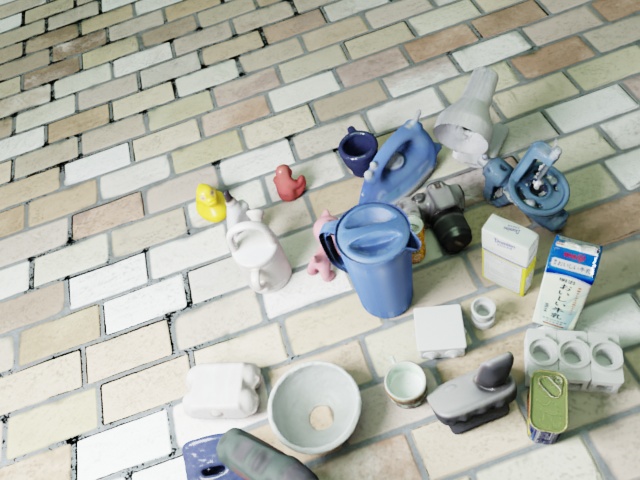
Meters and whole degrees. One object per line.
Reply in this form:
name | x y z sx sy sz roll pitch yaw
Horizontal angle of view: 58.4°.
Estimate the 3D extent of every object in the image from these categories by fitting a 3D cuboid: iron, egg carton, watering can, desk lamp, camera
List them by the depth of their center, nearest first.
egg carton | -0.185 0.286 1.082 0.150 0.069 0.107 -5 55 10
watering can | -0.132 0.016 1.178 0.101 0.194 0.172 -26 54 -5
camera | 0.246 -0.044 1.189 0.143 0.101 0.136 -19 54 0
desk lamp | 0.333 -0.252 1.242 0.117 0.214 0.203 18 62 24
iron | 0.158 -0.168 1.270 0.118 0.142 0.259 32 68 29

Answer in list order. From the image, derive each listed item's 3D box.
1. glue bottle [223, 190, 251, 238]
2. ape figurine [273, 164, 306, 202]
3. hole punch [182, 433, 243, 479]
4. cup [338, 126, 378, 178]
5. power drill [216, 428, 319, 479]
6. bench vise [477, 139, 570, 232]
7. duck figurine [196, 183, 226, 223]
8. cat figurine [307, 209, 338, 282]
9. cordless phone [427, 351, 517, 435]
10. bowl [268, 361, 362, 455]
glue bottle | -0.177 -0.053 1.249 0.078 0.173 0.037 -42 57 -16
ape figurine | -0.077 -0.141 1.336 0.077 0.092 0.076 18 62 24
hole punch | -0.176 0.395 0.991 0.108 0.091 0.101 -14 54 3
cup | 0.090 -0.201 1.337 0.091 0.095 0.117 -18 54 0
power drill | -0.050 0.382 0.898 0.228 0.209 0.076 21 63 25
bench vise | 0.398 -0.123 1.134 0.206 0.220 0.122 19 63 24
duck figurine | -0.265 -0.101 1.357 0.077 0.086 0.104 -33 55 -10
cat figurine | 0.011 0.004 1.200 0.067 0.118 0.128 15 61 22
cordless phone | 0.251 0.237 0.942 0.147 0.185 0.094 -25 54 -4
bowl | -0.005 0.306 1.023 0.167 0.075 0.167 -6 55 9
